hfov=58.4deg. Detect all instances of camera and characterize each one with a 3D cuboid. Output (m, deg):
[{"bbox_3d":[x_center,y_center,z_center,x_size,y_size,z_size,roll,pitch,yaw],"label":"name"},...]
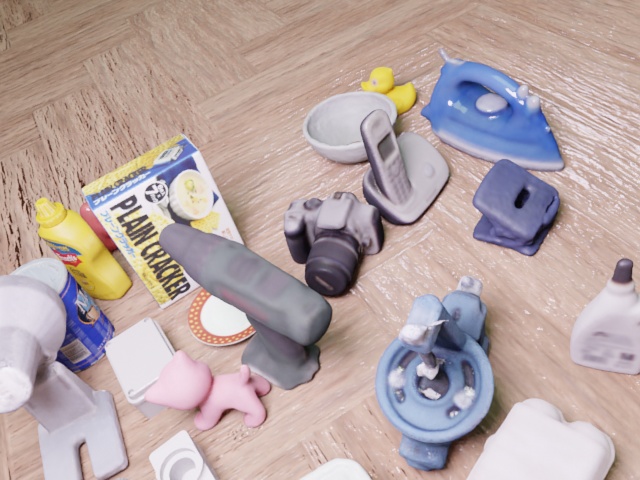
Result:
[{"bbox_3d":[0.008,0.003,0.820,0.142,0.101,0.137,3,48,21],"label":"camera"}]

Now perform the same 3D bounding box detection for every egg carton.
[{"bbox_3d":[0.210,0.230,0.558,0.107,0.069,0.150,24,58,34],"label":"egg carton"}]

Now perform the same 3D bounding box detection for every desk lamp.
[{"bbox_3d":[-0.336,0.170,0.686,0.118,0.214,0.202,-29,46,-11],"label":"desk lamp"}]

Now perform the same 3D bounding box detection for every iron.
[{"bbox_3d":[0.280,-0.214,0.915,0.119,0.142,0.257,-38,48,-19],"label":"iron"}]

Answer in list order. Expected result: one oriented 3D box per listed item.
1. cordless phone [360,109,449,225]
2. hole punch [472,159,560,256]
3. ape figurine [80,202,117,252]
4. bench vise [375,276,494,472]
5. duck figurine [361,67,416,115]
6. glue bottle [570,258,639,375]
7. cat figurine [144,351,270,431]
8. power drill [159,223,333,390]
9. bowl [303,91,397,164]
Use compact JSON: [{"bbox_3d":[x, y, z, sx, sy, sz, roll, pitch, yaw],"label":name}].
[{"bbox_3d":[0.120,-0.129,0.851,0.093,0.185,0.148,19,56,32],"label":"cordless phone"},{"bbox_3d":[0.273,-0.049,0.793,0.100,0.091,0.109,19,56,32],"label":"hole punch"},{"bbox_3d":[-0.374,-0.028,0.976,0.077,0.092,0.076,23,57,34],"label":"ape figurine"},{"bbox_3d":[0.117,0.107,0.600,0.121,0.220,0.207,-3,46,15],"label":"bench vise"},{"bbox_3d":[0.125,-0.282,1.069,0.104,0.086,0.077,-11,45,7],"label":"duck figurine"},{"bbox_3d":[0.309,0.079,0.600,0.078,0.173,0.037,8,50,25],"label":"glue bottle"},{"bbox_3d":[-0.136,0.174,0.687,0.127,0.118,0.067,-10,45,8],"label":"cat figurine"},{"bbox_3d":[-0.079,0.085,0.691,0.228,0.209,0.076,19,55,32],"label":"power drill"},{"bbox_3d":[0.057,-0.186,1.006,0.167,0.075,0.167,-9,45,9],"label":"bowl"}]
